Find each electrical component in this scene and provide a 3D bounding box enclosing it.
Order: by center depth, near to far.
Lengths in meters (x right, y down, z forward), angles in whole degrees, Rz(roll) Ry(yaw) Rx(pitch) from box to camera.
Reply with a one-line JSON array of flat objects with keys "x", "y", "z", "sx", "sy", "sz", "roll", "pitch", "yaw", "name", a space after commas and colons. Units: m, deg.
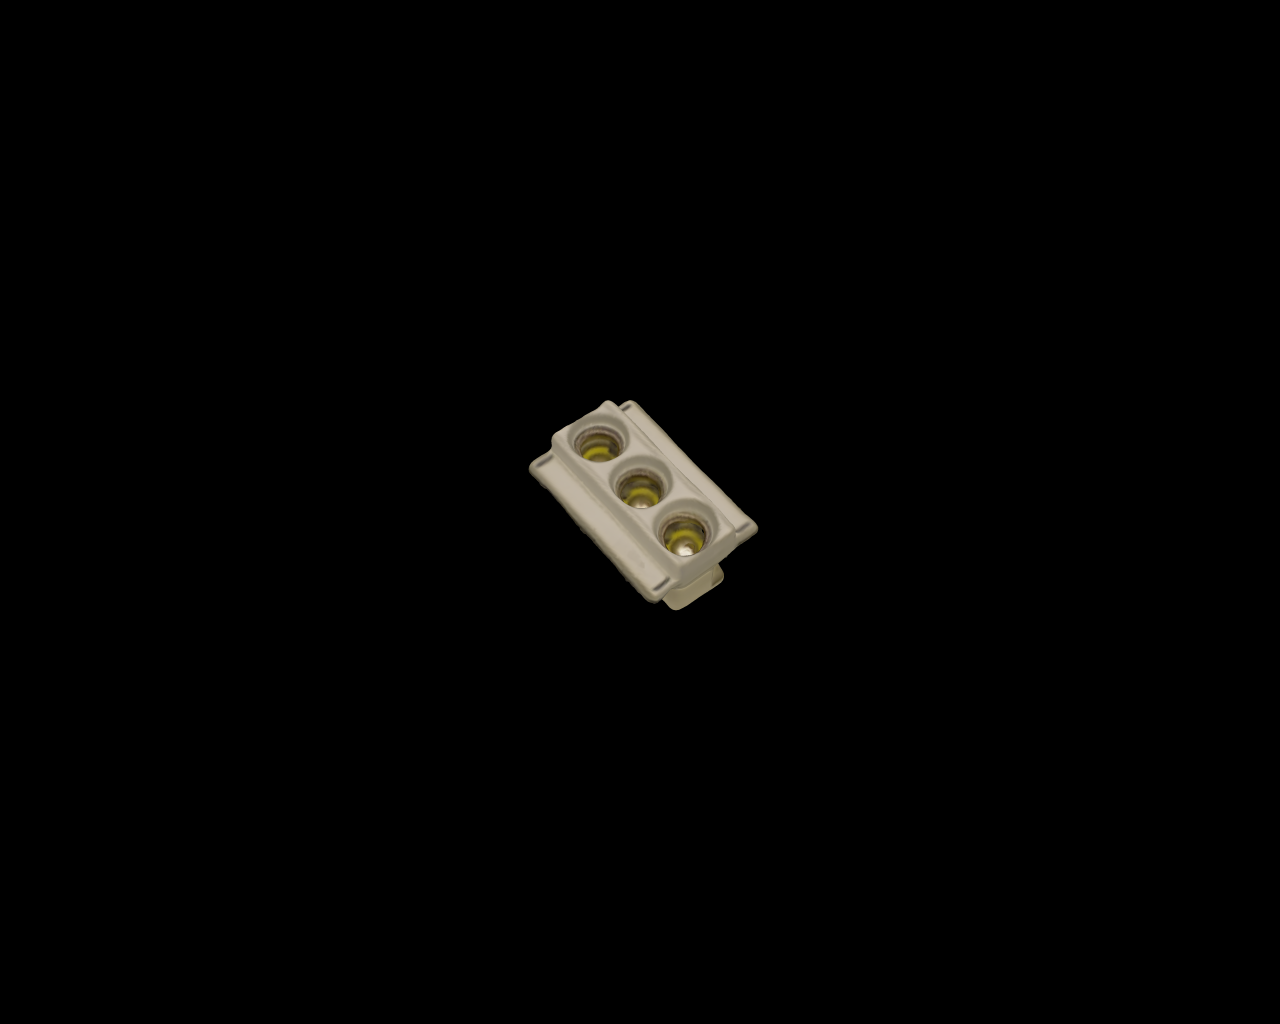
[{"x": 0.001, "y": -0.003, "z": 0.650, "sx": 0.079, "sy": 0.121, "sz": 0.063, "roll": -33, "pitch": -28, "yaw": -20, "name": "electrical component"}]
